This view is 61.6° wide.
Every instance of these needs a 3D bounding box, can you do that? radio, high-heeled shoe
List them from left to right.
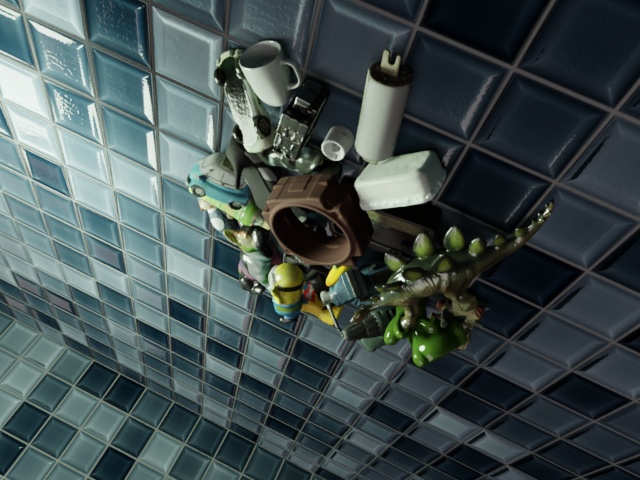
[{"bbox_3d":[-0.113,-0.149,1.229,0.086,0.145,0.248,-13,155,40],"label":"high-heeled shoe"},{"bbox_3d":[0.135,-0.040,1.162,0.230,0.073,0.131,22,142,11],"label":"radio"}]

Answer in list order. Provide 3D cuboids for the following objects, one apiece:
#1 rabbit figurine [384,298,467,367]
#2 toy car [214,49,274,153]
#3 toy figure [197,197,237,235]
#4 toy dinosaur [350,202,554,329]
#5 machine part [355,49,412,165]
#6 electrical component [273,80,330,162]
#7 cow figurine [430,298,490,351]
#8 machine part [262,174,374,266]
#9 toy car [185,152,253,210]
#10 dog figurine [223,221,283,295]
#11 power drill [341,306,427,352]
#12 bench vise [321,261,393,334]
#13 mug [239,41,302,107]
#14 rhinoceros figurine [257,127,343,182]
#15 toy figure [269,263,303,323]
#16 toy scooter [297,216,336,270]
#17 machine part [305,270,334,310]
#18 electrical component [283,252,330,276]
[{"bbox_3d":[0.226,0.204,1.255,0.170,0.159,0.121,62,153,19],"label":"rabbit figurine"},{"bbox_3d":[-0.147,-0.271,1.053,0.074,0.056,0.201,-10,102,36],"label":"toy car"},{"bbox_3d":[-0.273,-0.079,1.400,0.064,0.058,0.154,-30,120,6],"label":"toy figure"},{"bbox_3d":[0.260,0.064,1.103,0.471,0.105,0.198,-28,136,17],"label":"toy dinosaur"},{"bbox_3d":[0.111,-0.225,0.958,0.079,0.079,0.243,21,142,11],"label":"machine part"},{"bbox_3d":[-0.034,-0.232,1.013,0.058,0.115,0.134,26,144,-3],"label":"electrical component"},{"bbox_3d":[0.337,0.198,1.305,0.127,0.085,0.194,17,140,25],"label":"cow figurine"},{"bbox_3d":[-0.005,-0.036,1.123,0.201,0.087,0.201,0,138,32],"label":"machine part"},{"bbox_3d":[-0.223,-0.146,1.245,0.162,0.109,0.102,25,138,-1],"label":"toy car"},{"bbox_3d":[-0.187,0.035,1.440,0.192,0.108,0.219,-9,125,43],"label":"dog figurine"},{"bbox_3d":[0.151,0.224,1.384,0.207,0.232,0.086,93,155,-61],"label":"power drill"},{"bbox_3d":[0.106,0.126,1.300,0.129,0.224,0.240,57,169,14],"label":"bench vise"},{"bbox_3d":[-0.082,-0.303,0.999,0.110,0.081,0.107,4,148,20],"label":"mug"},{"bbox_3d":[-0.045,-0.166,1.124,0.191,0.073,0.112,20,150,18],"label":"rhinoceros figurine"},{"bbox_3d":[-0.081,0.134,1.379,0.089,0.082,0.179,-16,129,-9],"label":"toy figure"},{"bbox_3d":[-0.003,-0.004,1.295,0.184,0.075,0.135,32,144,-9],"label":"toy scooter"},{"bbox_3d":[0.003,0.116,1.425,0.084,0.039,0.139,-32,81,44],"label":"machine part"},{"bbox_3d":[-0.028,0.048,1.373,0.119,0.075,0.047,26,144,11],"label":"electrical component"}]
